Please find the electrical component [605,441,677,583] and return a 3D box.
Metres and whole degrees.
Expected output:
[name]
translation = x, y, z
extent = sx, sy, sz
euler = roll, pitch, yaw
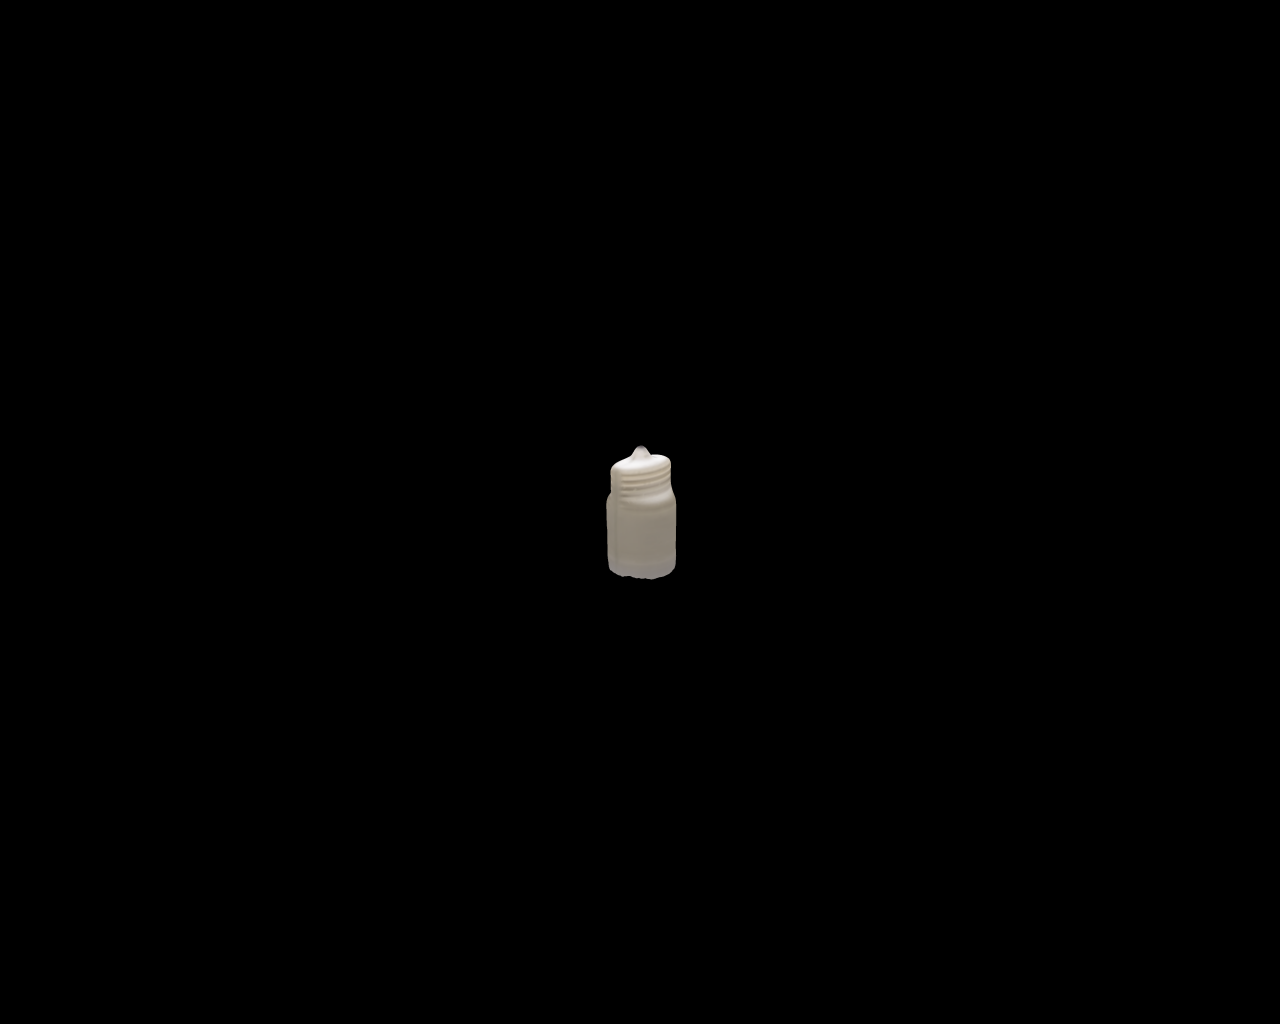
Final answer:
[electrical component]
translation = 0.001, -0.003, 0.650
extent = 0.043, 0.080, 0.043
euler = 0, 19, 0
